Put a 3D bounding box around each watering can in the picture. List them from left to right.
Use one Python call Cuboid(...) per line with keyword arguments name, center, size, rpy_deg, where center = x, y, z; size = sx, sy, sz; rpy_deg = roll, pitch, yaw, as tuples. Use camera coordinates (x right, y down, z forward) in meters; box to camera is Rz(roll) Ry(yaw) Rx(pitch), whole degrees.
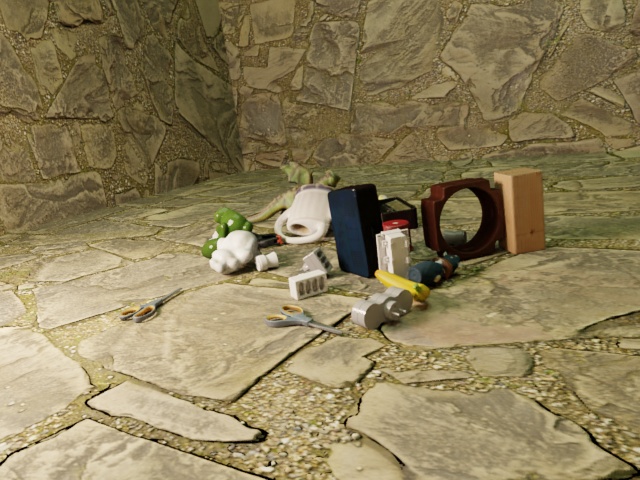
Cuboid(name="watering can", center=(0.005, -0.086, 1.716), size=(0.346, 0.102, 0.229), rpy_deg=(-5, 54, 28))

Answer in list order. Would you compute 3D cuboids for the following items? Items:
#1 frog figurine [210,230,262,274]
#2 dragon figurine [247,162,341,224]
Cuboid(name="frog figurine", center=(-0.254, 0.034, 1.484), size=(0.139, 0.121, 0.160), rpy_deg=(29, 23, 37))
Cuboid(name="dragon figurine", center=(-0.110, -0.197, 2.069), size=(0.411, 0.239, 0.123), rpy_deg=(-8, 17, -11))
